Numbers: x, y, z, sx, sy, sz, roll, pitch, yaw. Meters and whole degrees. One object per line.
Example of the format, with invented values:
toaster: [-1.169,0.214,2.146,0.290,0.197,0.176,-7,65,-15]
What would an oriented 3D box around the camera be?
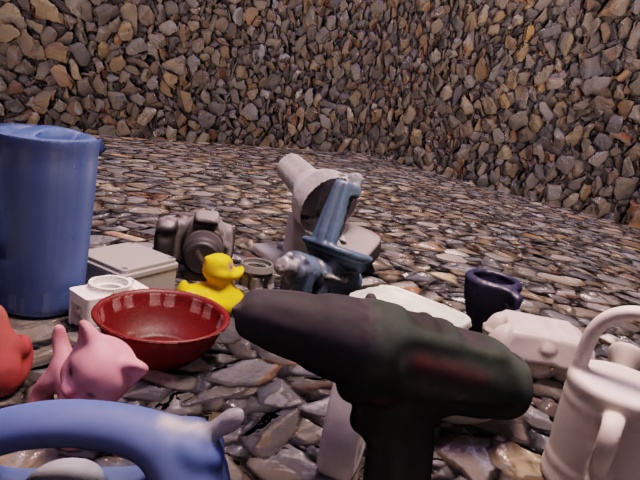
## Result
camera: [-0.221,0.002,1.006,0.143,0.101,0.136,6,15,-11]

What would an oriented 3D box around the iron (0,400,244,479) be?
iron: [-0.171,0.159,0.365,0.258,0.141,0.118,7,15,-7]

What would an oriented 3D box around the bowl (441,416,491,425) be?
bowl: [0.154,0.166,0.670,0.167,0.075,0.167,9,15,-2]

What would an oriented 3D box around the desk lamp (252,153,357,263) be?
desk lamp: [-0.035,-0.047,1.081,0.118,0.213,0.202,-2,18,-35]

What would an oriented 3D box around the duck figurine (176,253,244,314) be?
duck figurine: [-0.159,0.061,0.850,0.105,0.086,0.077,2,16,-26]

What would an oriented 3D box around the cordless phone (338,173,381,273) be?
cordless phone: [0.058,-0.032,1.136,0.094,0.185,0.147,-6,21,-45]

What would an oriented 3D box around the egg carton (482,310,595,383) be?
egg carton: [0.310,0.153,0.821,0.150,0.069,0.107,11,15,5]

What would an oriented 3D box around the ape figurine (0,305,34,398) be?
ape figurine: [-0.328,0.105,0.572,0.078,0.092,0.076,0,17,-31]

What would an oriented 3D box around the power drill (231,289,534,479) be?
power drill: [0.040,0.142,0.427,0.230,0.208,0.075,5,15,-16]

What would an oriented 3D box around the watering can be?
watering can: [0.290,0.153,0.563,0.101,0.194,0.173,11,15,6]

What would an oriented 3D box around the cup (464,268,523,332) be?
cup: [0.279,0.107,0.924,0.092,0.095,0.117,3,16,-21]

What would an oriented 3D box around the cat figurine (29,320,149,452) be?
cat figurine: [-0.215,0.121,0.528,0.127,0.118,0.067,21,19,38]

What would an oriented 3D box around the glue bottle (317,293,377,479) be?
glue bottle: [0.034,0.131,0.534,0.037,0.173,0.078,13,15,15]

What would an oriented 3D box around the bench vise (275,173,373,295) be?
bench vise: [0.019,0.006,0.903,0.121,0.220,0.208,13,15,16]
